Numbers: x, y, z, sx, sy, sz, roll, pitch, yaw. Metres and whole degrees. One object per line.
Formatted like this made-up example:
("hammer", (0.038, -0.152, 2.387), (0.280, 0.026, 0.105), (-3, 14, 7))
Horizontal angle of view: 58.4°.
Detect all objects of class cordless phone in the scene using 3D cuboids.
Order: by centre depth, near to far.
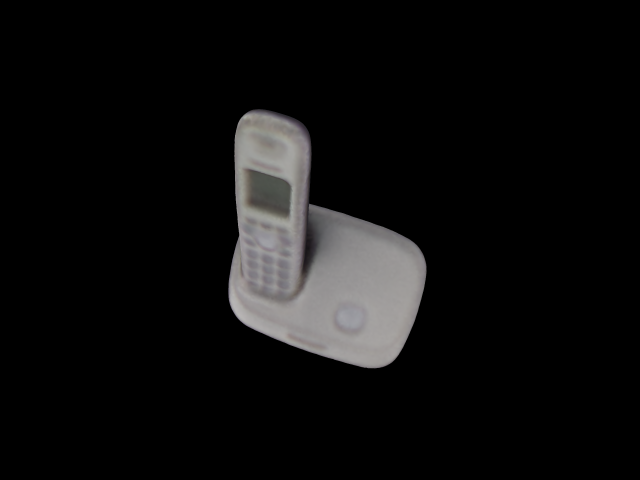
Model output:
("cordless phone", (0.004, 0.001, 0.400), (0.147, 0.185, 0.094), (15, 54, 12))
